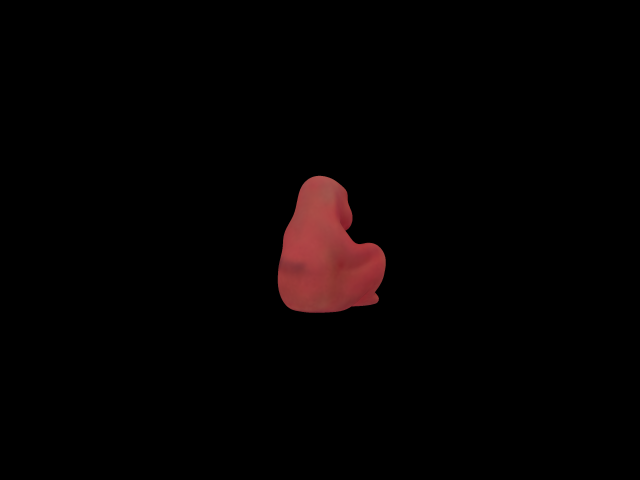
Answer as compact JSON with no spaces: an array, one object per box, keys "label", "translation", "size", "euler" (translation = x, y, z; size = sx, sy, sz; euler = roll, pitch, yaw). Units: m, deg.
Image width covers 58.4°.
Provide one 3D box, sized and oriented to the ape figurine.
[{"label":"ape figurine","translation":[0.004,0.001,0.400],"size":[0.076,0.092,0.077],"euler":[-5,8,-40]}]
